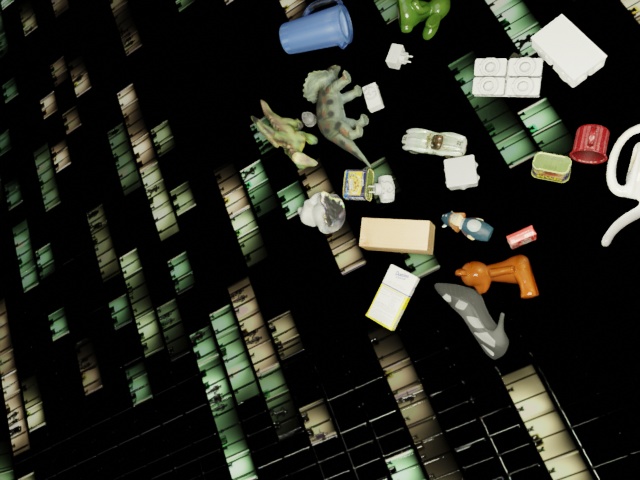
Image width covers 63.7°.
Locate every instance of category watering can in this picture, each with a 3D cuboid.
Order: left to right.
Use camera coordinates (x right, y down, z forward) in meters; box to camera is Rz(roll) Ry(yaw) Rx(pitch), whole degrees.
[{"bbox_3d":[0.855,-0.133,1.321,0.225,0.103,0.350,12,82,23],"label":"watering can"}]

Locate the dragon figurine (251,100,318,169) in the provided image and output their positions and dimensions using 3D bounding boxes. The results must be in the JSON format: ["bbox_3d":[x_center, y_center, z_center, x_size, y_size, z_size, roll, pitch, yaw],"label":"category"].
[{"bbox_3d":[-0.138,-0.366,1.711,0.121,0.242,0.415,-48,68,13],"label":"dragon figurine"}]

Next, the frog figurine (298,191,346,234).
[{"bbox_3d":[0.005,-0.084,1.675,0.158,0.124,0.137,-23,91,57],"label":"frog figurine"}]
